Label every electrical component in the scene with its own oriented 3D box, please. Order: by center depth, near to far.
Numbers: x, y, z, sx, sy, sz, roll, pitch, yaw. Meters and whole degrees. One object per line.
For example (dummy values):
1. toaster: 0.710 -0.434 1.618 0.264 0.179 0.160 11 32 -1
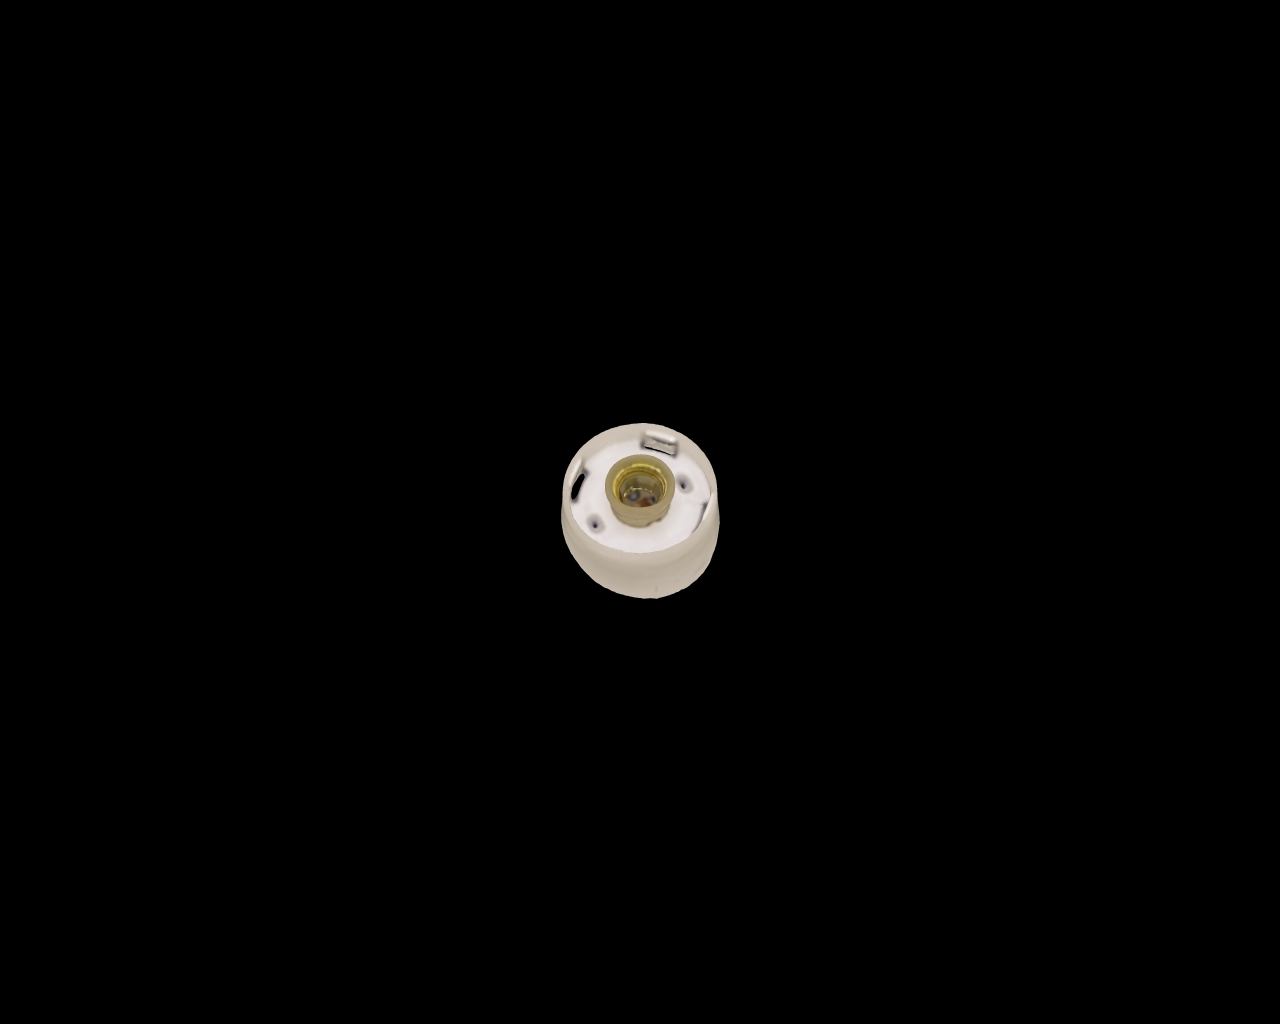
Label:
1. electrical component: 0.001 -0.003 0.650 0.099 0.099 0.064 0 -27 0
